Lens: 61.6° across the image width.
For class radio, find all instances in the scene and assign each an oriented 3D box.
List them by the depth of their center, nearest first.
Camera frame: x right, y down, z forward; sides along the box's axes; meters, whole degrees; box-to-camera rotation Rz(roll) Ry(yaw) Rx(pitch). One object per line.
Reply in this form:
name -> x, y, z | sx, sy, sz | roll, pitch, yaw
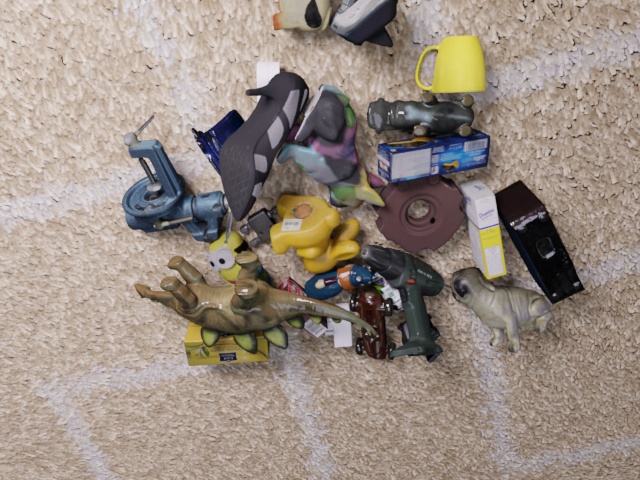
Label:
radio -> 0.425, 0.007, 1.048 | 0.073, 0.131, 0.229 | -31, 112, 13

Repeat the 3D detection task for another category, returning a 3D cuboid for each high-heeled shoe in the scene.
high-heeled shoe -> -0.087, -0.158, 0.909 | 0.086, 0.145, 0.248 | 27, 116, 30

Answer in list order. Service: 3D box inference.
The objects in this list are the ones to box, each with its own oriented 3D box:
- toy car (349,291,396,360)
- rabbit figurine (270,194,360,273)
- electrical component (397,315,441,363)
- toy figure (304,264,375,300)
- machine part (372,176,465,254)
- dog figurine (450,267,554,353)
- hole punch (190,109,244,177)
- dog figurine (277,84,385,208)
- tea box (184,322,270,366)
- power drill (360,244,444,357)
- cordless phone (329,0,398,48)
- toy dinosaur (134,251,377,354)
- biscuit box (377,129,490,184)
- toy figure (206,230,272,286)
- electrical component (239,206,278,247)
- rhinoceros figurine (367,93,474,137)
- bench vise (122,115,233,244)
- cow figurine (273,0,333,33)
toy car -> 0.113, 0.190, 1.137 | 0.089, 0.053, 0.201 | 5, 128, 16
rabbit figurine -> -0.002, -0.003, 1.044 | 0.162, 0.122, 0.173 | -7, 136, 8
electrical component -> 0.213, 0.206, 1.140 | 0.047, 0.119, 0.075 | 35, 111, -17
toy figure -> 0.040, 0.082, 1.087 | 0.154, 0.064, 0.057 | -22, 99, 29
machine part -> 0.194, -0.057, 1.050 | 0.179, 0.056, 0.179 | -1, 117, -2
dog figurine -> 0.381, 0.113, 1.125 | 0.172, 0.121, 0.190 | -36, 96, -22
hole punch -> -0.158, -0.161, 0.957 | 0.092, 0.116, 0.142 | -29, 114, 2
dog figurine -> 0.045, -0.150, 0.969 | 0.219, 0.108, 0.191 | 30, 124, -20
tea box -> -0.192, 0.205, 1.133 | 0.170, 0.098, 0.068 | -4, 116, -3
power drill -> 0.163, 0.122, 1.038 | 0.086, 0.207, 0.232 | -26, 153, 37
cordless phone -> 0.078, -0.402, 0.830 | 0.089, 0.147, 0.184 | 4, 118, -13
toy dinosaur -> -0.133, 0.122, 1.005 | 0.472, 0.105, 0.198 | 3, 135, 14
biscuit box -> 0.207, -0.154, 0.975 | 0.203, 0.063, 0.059 | -12, 118, -15
toy figure -> -0.156, 0.061, 1.077 | 0.082, 0.089, 0.180 | -30, 121, 15
electrical component -> -0.110, -0.028, 1.068 | 0.094, 0.021, 0.063 | -31, 113, 10
rhinoceros figurine -> 0.179, -0.220, 0.944 | 0.190, 0.112, 0.073 | 1, 104, -1
bench vise -> -0.269, -0.092, 0.966 | 0.224, 0.129, 0.240 | 1, 136, 18
cow figurine -> -0.009, -0.431, 0.850 | 0.127, 0.085, 0.194 | 5, 113, 2
